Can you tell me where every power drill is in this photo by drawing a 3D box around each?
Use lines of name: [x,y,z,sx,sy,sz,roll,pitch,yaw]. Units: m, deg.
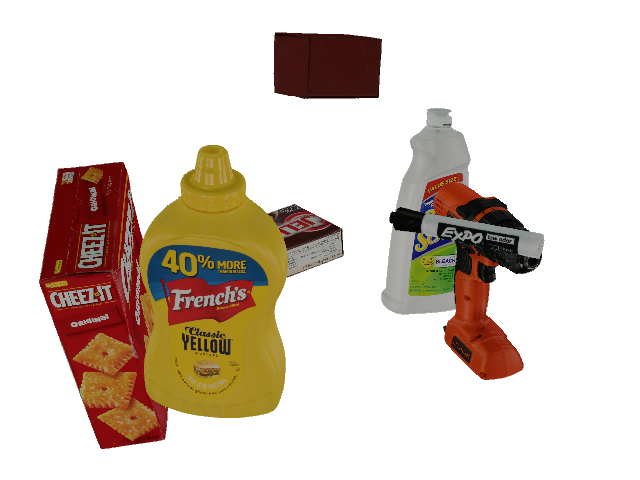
power drill: [0.177,0.047,1.117,0.057,0.188,0.184,-10,25,-15]

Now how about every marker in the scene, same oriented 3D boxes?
marker: [0.110,-0.007,0.817,0.121,0.020,0.020,12,5,24]

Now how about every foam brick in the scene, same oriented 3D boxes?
foam brick: [0.006,-0.147,0.901,0.078,0.051,0.053,-6,16,-34]

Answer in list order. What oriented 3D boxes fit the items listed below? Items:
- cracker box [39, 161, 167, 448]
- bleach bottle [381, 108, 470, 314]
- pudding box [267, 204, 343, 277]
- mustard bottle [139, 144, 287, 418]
cracker box: [-0.192,0.060,0.989,0.072,0.214,0.164,-8,39,-1]
bleach bottle: [0.133,-0.037,1.326,0.102,0.251,0.068,-3,17,-17]
pudding box: [-0.045,0.004,1.124,0.113,0.039,0.090,-22,29,-28]
mustard bottle: [-0.070,0.027,0.705,0.096,0.192,0.058,7,30,7]
